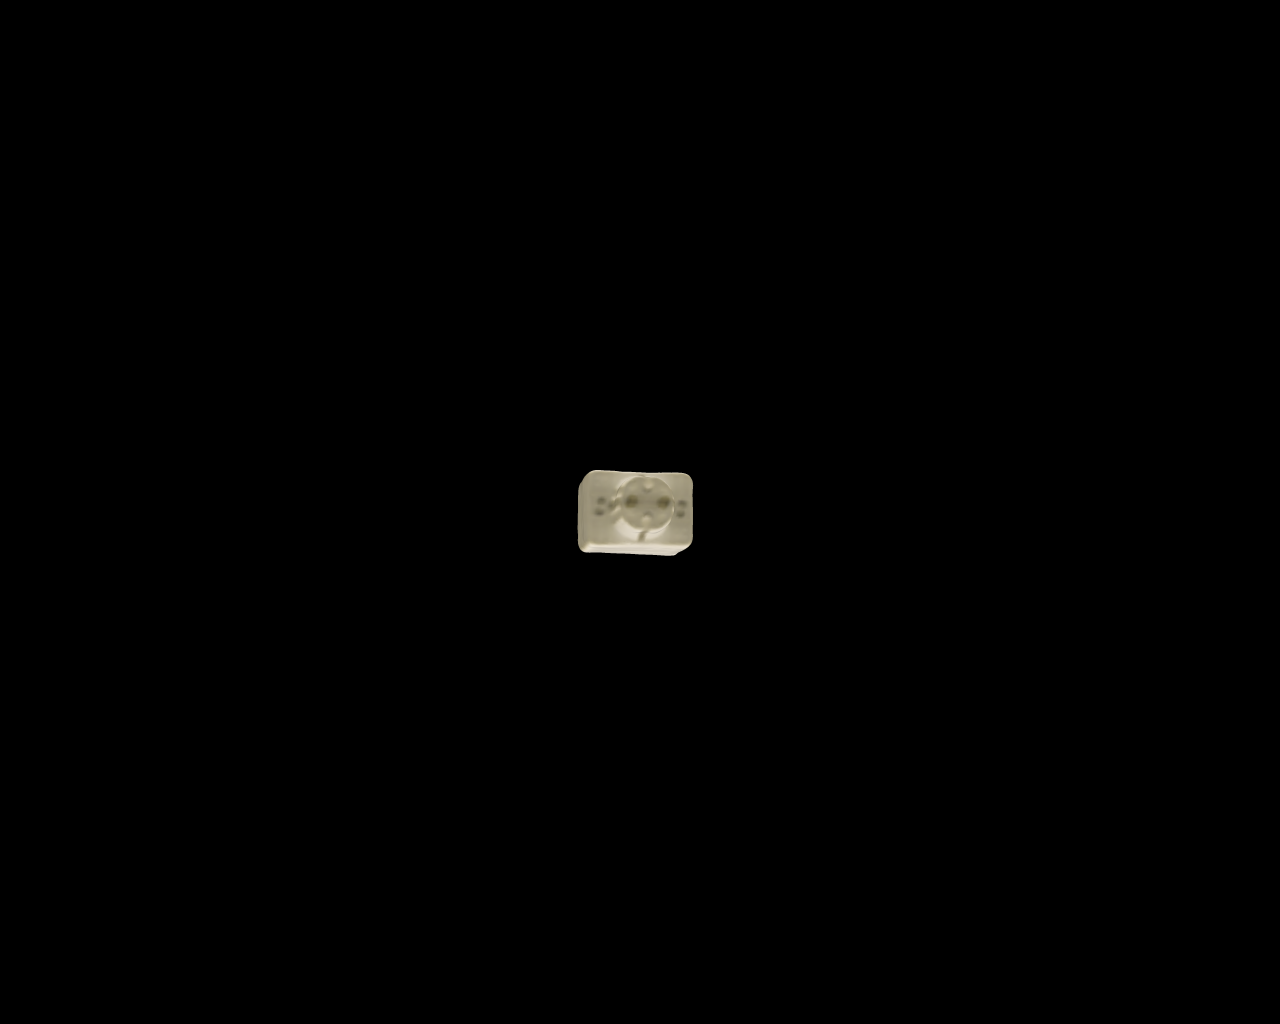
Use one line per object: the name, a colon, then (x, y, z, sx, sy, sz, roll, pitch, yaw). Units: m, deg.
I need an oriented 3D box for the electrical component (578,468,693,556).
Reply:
electrical component: (0.001, -0.003, 0.650, 0.066, 0.047, 0.076, 2, -11, -12)
